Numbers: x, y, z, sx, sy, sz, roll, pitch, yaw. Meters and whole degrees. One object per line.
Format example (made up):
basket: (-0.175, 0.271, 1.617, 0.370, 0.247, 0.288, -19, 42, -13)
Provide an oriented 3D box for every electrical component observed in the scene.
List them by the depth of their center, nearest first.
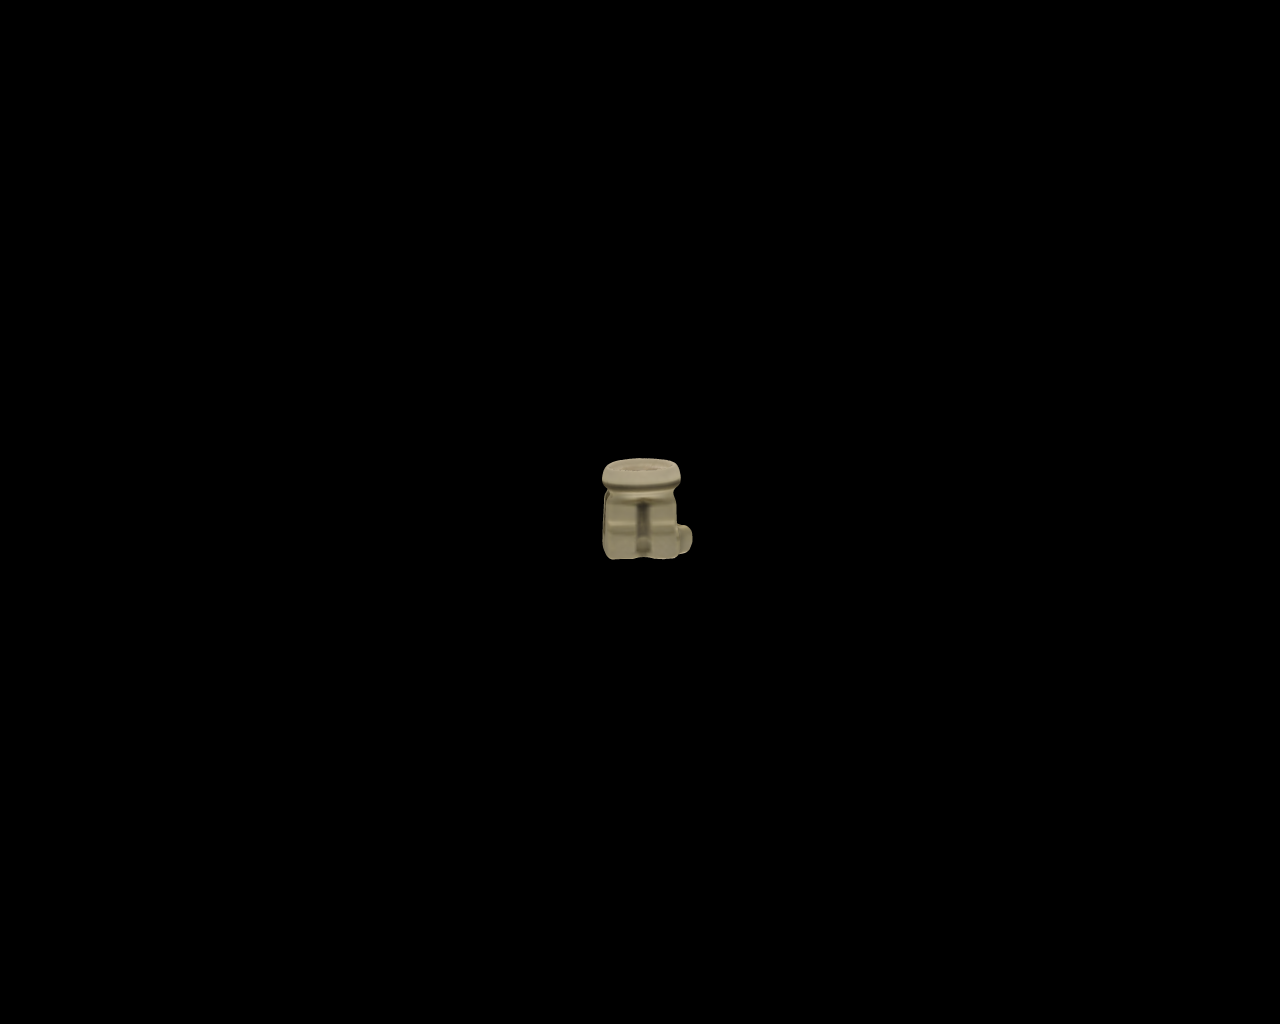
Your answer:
electrical component: (0.001, -0.003, 0.650, 0.066, 0.055, 0.048, -1, 12, -7)
